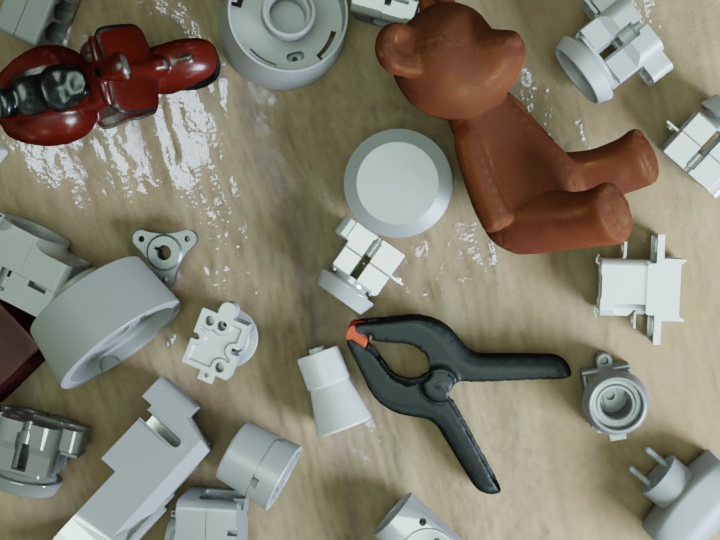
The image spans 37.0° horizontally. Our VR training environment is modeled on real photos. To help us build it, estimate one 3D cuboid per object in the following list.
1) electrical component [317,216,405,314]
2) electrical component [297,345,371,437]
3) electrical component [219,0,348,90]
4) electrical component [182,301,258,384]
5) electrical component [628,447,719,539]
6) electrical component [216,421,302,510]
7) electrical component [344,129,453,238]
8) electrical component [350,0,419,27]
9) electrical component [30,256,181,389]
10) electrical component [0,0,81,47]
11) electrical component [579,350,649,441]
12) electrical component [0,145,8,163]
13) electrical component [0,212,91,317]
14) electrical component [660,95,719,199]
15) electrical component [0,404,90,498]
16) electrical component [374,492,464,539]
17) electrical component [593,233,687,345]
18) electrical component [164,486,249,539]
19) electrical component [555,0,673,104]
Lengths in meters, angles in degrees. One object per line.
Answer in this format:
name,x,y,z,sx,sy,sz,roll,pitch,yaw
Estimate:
electrical component,0.000,0.000,0.822,0.066,0.048,0.055,35,88,3
electrical component,-0.023,0.091,0.832,0.044,0.044,0.065,-20,86,6
electrical component,-0.058,-0.190,0.820,0.099,0.064,0.099,0,90,-8
electrical component,-0.106,0.054,0.830,0.048,0.055,0.066,22,95,4
electrical component,0.239,0.166,0.807,0.079,0.044,0.077,39,96,2
electrical component,-0.079,0.150,0.834,0.047,0.055,0.055,28,95,7
electrical component,0.030,-0.065,0.812,0.080,0.051,0.080,0,93,6
electrical component,0.025,-0.229,0.804,0.056,0.050,0.089,17,95,4
electrical component,-0.197,0.033,0.815,0.108,0.108,0.060,-39,83,6
electrical component,-0.260,-0.223,0.834,0.076,0.047,0.083,25,95,4
electrical component,0.189,0.096,0.803,0.048,0.055,0.066,-10,92,6
electrical component,-0.335,-0.093,0.849,0.077,0.047,0.065,39,96,3
electrical component,-0.265,-0.006,0.845,0.089,0.050,0.055,26,96,4
electrical component,0.258,-0.095,0.791,0.066,0.048,0.055,42,104,3
electrical component,-0.260,0.145,0.850,0.078,0.058,0.057,14,92,4
electrical component,0.042,0.227,0.830,0.077,0.044,0.079,42,96,2
electrical component,0.208,0.013,0.804,0.064,0.042,0.081,2,93,9
electrical component,-0.120,0.220,0.843,0.056,0.050,0.089,2,94,5
electrical component,0.181,-0.160,0.789,0.057,0.058,0.078,-38,89,4
